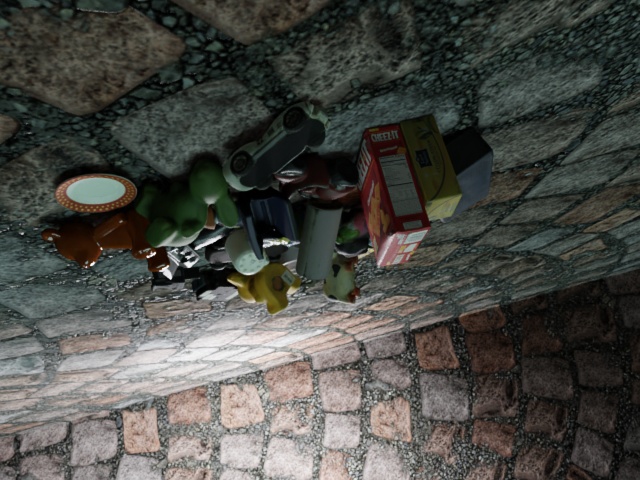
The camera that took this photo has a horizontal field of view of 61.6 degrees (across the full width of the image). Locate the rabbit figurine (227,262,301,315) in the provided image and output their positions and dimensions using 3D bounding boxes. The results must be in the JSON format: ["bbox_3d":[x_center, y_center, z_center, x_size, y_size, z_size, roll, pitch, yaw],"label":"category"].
[{"bbox_3d":[-0.162,0.119,1.379,0.162,0.122,0.173,37,148,-22],"label":"rabbit figurine"}]

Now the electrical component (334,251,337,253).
[{"bbox_3d":[0.058,-0.008,1.307,0.078,0.102,0.045,-22,-165,-7],"label":"electrical component"}]

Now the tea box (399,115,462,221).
[{"bbox_3d":[0.195,-0.129,0.985,0.068,0.169,0.098,-12,160,-3],"label":"tea box"}]

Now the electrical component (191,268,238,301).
[{"bbox_3d":[-0.277,0.122,1.461,0.115,0.058,0.134,-33,152,34],"label":"electrical component"}]

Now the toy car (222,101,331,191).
[{"bbox_3d":[-0.071,-0.152,0.882,0.202,0.056,0.073,-37,147,17],"label":"toy car"}]

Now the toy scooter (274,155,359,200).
[{"bbox_3d":[-0.024,-0.108,1.025,0.184,0.075,0.135,4,152,-35],"label":"toy scooter"}]

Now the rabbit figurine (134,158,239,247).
[{"bbox_3d":[-0.216,-0.065,0.952,0.170,0.121,0.159,-42,142,23],"label":"rabbit figurine"}]

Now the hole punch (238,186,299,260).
[{"bbox_3d":[-0.112,-0.038,1.007,0.092,0.116,0.142,-32,130,-21],"label":"hole punch"}]

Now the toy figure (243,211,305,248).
[{"bbox_3d":[-0.087,-0.029,1.177,0.180,0.089,0.082,-7,162,-42],"label":"toy figure"}]

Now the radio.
[{"bbox_3d":[0.292,-0.129,1.144,0.131,0.073,0.229,-34,156,2],"label":"radio"}]

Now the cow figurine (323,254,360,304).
[{"bbox_3d":[0.033,0.068,1.391,0.127,0.194,0.085,-1,-158,17],"label":"cow figurine"}]

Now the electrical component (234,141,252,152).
[{"bbox_3d":[-0.126,-0.139,0.947,0.063,0.021,0.094,3,147,-40],"label":"electrical component"}]

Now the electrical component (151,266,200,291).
[{"bbox_3d":[-0.345,0.079,1.281,0.119,0.075,0.047,-1,156,-22],"label":"electrical component"}]

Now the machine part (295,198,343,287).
[{"bbox_3d":[-0.002,-0.003,1.148,0.079,0.079,0.243,-4,117,-27],"label":"machine part"}]

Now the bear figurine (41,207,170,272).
[{"bbox_3d":[-0.400,0.010,1.003,0.196,0.132,0.120,-19,158,-7],"label":"bear figurine"}]

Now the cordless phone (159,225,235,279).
[{"bbox_3d":[-0.274,-0.005,1.139,0.184,0.089,0.146,-26,158,-2],"label":"cordless phone"}]

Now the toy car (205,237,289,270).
[{"bbox_3d":[-0.172,0.018,1.274,0.202,0.053,0.089,-9,138,-19],"label":"toy car"}]

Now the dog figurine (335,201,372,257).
[{"bbox_3d":[0.131,-0.066,1.182,0.191,0.108,0.219,-21,163,-42],"label":"dog figurine"}]

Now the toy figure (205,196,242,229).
[{"bbox_3d":[-0.202,-0.050,1.070,0.154,0.064,0.058,-9,-179,-14],"label":"toy figure"}]
